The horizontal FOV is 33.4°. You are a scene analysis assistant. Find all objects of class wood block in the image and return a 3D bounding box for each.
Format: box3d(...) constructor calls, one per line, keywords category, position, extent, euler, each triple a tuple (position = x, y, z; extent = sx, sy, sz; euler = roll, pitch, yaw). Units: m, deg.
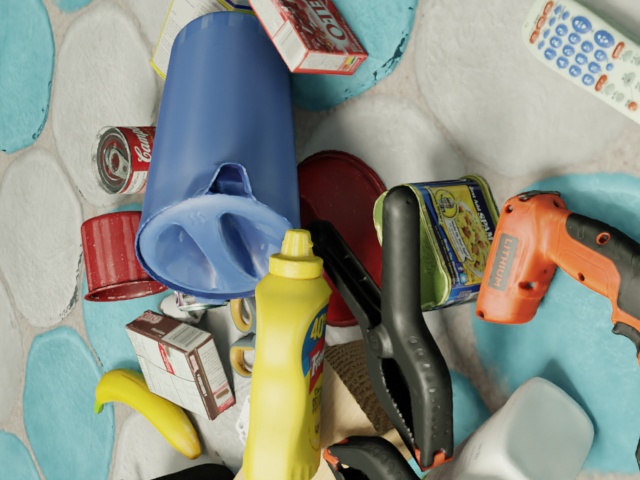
box3d(category="wood block", position=(0.009, 0.188, 0.928), extent=(0.091, 0.090, 0.206), euler=(52, 129, 29))

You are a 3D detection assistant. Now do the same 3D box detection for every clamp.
box3d(category="clamp", position=(0.050, 0.066, 0.791), extent=(0.165, 0.036, 0.210), euler=(-2, 104, 67))
box3d(category="clamp", position=(0.064, 0.189, 0.767), extent=(0.172, 0.039, 0.120), euler=(42, 131, 36))

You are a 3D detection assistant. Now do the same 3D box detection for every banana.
box3d(category="banana", position=(-0.195, 0.183, 1.184), extent=(0.198, 0.037, 0.069), euler=(14, 124, 46))

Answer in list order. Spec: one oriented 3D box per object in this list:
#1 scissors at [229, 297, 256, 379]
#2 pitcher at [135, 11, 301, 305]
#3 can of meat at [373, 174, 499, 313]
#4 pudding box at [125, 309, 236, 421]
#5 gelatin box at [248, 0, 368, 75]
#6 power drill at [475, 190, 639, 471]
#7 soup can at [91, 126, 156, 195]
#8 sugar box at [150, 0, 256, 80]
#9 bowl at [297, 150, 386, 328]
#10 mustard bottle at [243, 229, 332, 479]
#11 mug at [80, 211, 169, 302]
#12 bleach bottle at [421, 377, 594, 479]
box3d(category="scissors", position=(-0.044, 0.079, 0.990), extent=(0.202, 0.016, 0.096), euler=(-33, 66, 59))
box3d(category="pitcher", position=(-0.083, -0.073, 0.918), extent=(0.149, 0.144, 0.243), euler=(-25, 45, 27))
box3d(category="can of meat", position=(0.095, 0.003, 0.819), extent=(0.058, 0.083, 0.102), euler=(-30, 73, 44))
box3d(category="pudding box", position=(-0.145, 0.128, 1.099), extent=(0.114, 0.039, 0.090), euler=(16, 132, 46))
box3d(category="gelatin box", position=(-0.010, -0.183, 0.916), extent=(0.030, 0.073, 0.089), euler=(-49, 60, 37))
box3d(category="power drill", position=(0.200, 0.055, 0.736), extent=(0.188, 0.057, 0.184), euler=(25, 109, 39))
box3d(category="soup can", position=(-0.169, -0.081, 1.073), extent=(0.069, 0.102, 0.068), euler=(7, 100, 46))
box3d(category="sugar box", position=(-0.100, -0.222, 1.028), extent=(0.093, 0.048, 0.176), euler=(46, 121, 32))
box3d(category="bowl", position=(-0.006, 0.001, 0.947), extent=(0.162, 0.055, 0.162), euler=(7, 100, 46))
box3d(category="mustard bottle", position=(-0.023, 0.087, 0.819), extent=(0.058, 0.096, 0.192), euler=(6, 99, 12))
box3d(category="mug", position=(-0.212, 0.020, 1.153), extent=(0.117, 0.093, 0.081), euler=(111, 149, -77))
box3d(category="bleach bottle", position=(0.103, 0.207, 0.838), extent=(0.068, 0.102, 0.251), euler=(42, 135, 2))
